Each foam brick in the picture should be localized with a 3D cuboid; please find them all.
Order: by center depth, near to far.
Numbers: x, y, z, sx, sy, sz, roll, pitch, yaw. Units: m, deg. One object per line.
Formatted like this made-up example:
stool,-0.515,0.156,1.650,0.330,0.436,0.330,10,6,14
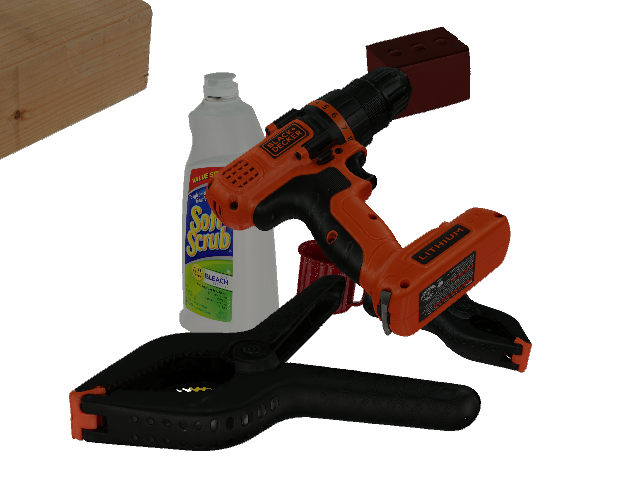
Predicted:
foam brick,0.086,-0.147,0.935,0.078,0.051,0.053,-17,36,-14

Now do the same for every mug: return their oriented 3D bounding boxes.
mug,0.020,0.056,1.507,0.117,0.081,0.093,18,24,27

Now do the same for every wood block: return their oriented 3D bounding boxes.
wood block,-0.248,-0.149,0.912,0.090,0.091,0.205,31,42,22

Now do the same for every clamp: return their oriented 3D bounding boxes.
clamp,-0.038,0.071,0.602,0.209,0.036,0.165,-7,25,-19
clamp,0.140,0.074,1.048,0.172,0.039,0.120,26,38,31

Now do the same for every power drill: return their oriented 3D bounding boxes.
power drill,0.040,-0.034,0.748,0.184,0.057,0.188,-38,56,-19

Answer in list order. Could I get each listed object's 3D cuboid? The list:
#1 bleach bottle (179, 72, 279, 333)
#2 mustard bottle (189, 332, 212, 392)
bleach bottle,-0.091,-0.031,0.990,0.103,0.251,0.067,16,28,38
mustard bottle,-0.105,0.088,1.177,0.058,0.096,0.191,1,27,4
